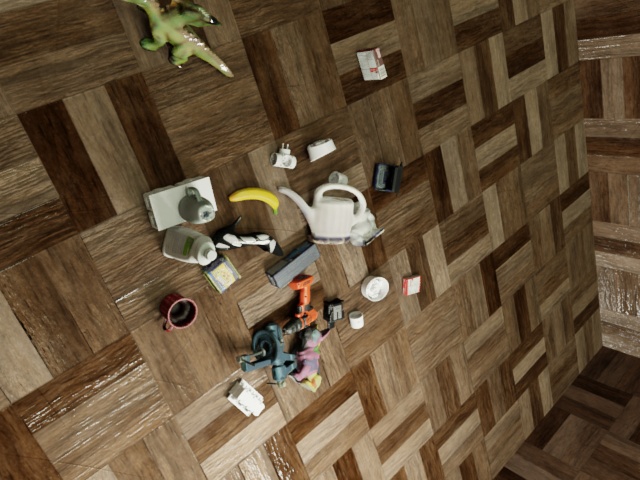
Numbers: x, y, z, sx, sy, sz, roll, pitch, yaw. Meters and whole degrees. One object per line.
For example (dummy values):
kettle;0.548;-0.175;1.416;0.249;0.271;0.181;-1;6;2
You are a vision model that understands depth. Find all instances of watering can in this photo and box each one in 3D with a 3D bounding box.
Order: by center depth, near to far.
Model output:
watering can;0.006;-0.092;1.824;0.348;0.105;0.222;0;101;-24

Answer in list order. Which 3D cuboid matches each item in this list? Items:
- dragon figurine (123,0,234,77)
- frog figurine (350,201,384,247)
dragon figurine;-0.349;-0.552;1.363;0.408;0.243;0.123;18;84;-37
frog figurine;0.149;-0.059;1.956;0.139;0.121;0.160;-37;84;-17
